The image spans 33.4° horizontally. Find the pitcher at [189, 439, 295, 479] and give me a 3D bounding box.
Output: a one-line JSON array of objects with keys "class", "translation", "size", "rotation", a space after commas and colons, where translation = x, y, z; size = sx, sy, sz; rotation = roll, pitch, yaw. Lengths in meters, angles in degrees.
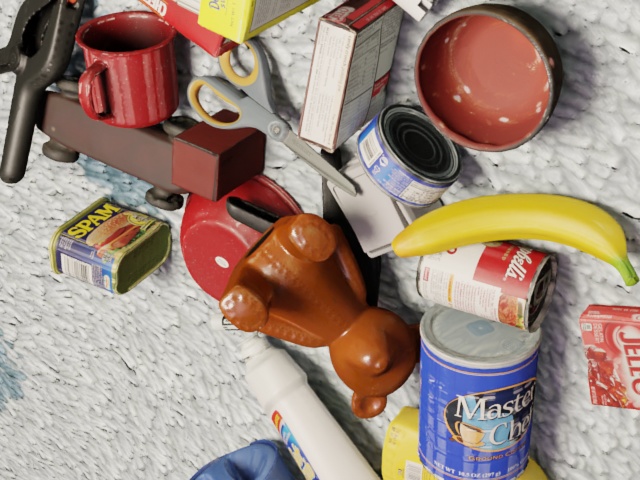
[{"class": "pitcher", "translation": [-0.046, 0.355, 1.166], "size": [0.145, 0.149, 0.243], "rotation": [-5, 122, 57]}]

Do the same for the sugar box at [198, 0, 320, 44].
[{"class": "sugar box", "translation": [-0.019, -0.219, 0.789], "size": [0.048, 0.176, 0.093], "rotation": [26, 128, 17]}]

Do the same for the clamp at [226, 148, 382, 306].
[{"class": "clamp", "translation": [-0.006, 0.001, 0.986], "size": [0.120, 0.039, 0.171], "rotation": [-20, 105, 22]}]

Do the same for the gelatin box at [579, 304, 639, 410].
[{"class": "gelatin box", "translation": [0.259, 0.098, 0.885], "size": [0.073, 0.030, 0.089], "rotation": [2, 118, 33]}]

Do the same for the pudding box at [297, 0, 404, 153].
[{"class": "pudding box", "translation": [0.025, -0.139, 0.864], "size": [0.039, 0.089, 0.113], "rotation": [25, 128, 20]}]

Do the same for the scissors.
[{"class": "scissors", "translation": [-0.035, -0.117, 0.935], "size": [0.202, 0.016, 0.096], "rotation": [25, 104, 29]}]

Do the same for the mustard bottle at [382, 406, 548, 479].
[{"class": "mustard bottle", "translation": [0.155, 0.231, 1.017], "size": [0.192, 0.058, 0.096], "rotation": [18, 126, 26]}]

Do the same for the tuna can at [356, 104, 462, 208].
[{"class": "tuna can", "translation": [0.074, -0.070, 0.875], "size": [0.086, 0.086, 0.034], "rotation": [45, 130, 3]}]

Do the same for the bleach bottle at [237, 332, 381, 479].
[{"class": "bleach bottle", "translation": [-0.006, 0.206, 1.101], "size": [0.251, 0.068, 0.103], "rotation": [56, 164, 0]}]

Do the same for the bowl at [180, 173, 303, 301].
[{"class": "bowl", "translation": [-0.083, 0.011, 1.053], "size": [0.162, 0.055, 0.162], "rotation": [17, 125, 25]}]

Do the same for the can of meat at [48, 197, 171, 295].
[{"class": "can of meat", "translation": [-0.216, 0.007, 1.112], "size": [0.084, 0.102, 0.057], "rotation": [20, 127, 21]}]

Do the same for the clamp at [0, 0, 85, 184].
[{"class": "clamp", "translation": [-0.291, -0.168, 1.070], "size": [0.210, 0.036, 0.164], "rotation": [-40, 61, 37]}]

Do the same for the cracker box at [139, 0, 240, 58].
[{"class": "cracker box", "translation": [-0.096, -0.286, 0.874], "size": [0.164, 0.072, 0.214], "rotation": [39, 132, 11]}]

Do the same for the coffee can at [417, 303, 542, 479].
[{"class": "coffee can", "translation": [0.138, 0.134, 0.941], "size": [0.103, 0.102, 0.140], "rotation": [15, 124, 27]}]

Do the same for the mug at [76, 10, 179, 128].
[{"class": "mug", "translation": [-0.180, -0.151, 0.985], "size": [0.093, 0.117, 0.081], "rotation": [15, 129, 22]}]

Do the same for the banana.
[{"class": "banana", "translation": [0.158, -0.008, 0.860], "size": [0.198, 0.069, 0.037], "rotation": [6, 139, 20]}]

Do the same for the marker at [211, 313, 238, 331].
[{"class": "marker", "translation": [-0.062, 0.084, 1.106], "size": [0.121, 0.020, 0.020], "rotation": [-4, 114, 36]}]

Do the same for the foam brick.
[{"class": "foam brick", "translation": [-0.093, -0.080, 0.991], "size": [0.051, 0.078, 0.053], "rotation": [24, 126, 24]}]

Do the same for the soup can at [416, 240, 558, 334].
[{"class": "soup can", "translation": [0.141, 0.032, 0.902], "size": [0.102, 0.068, 0.068], "rotation": [17, 125, 27]}]
